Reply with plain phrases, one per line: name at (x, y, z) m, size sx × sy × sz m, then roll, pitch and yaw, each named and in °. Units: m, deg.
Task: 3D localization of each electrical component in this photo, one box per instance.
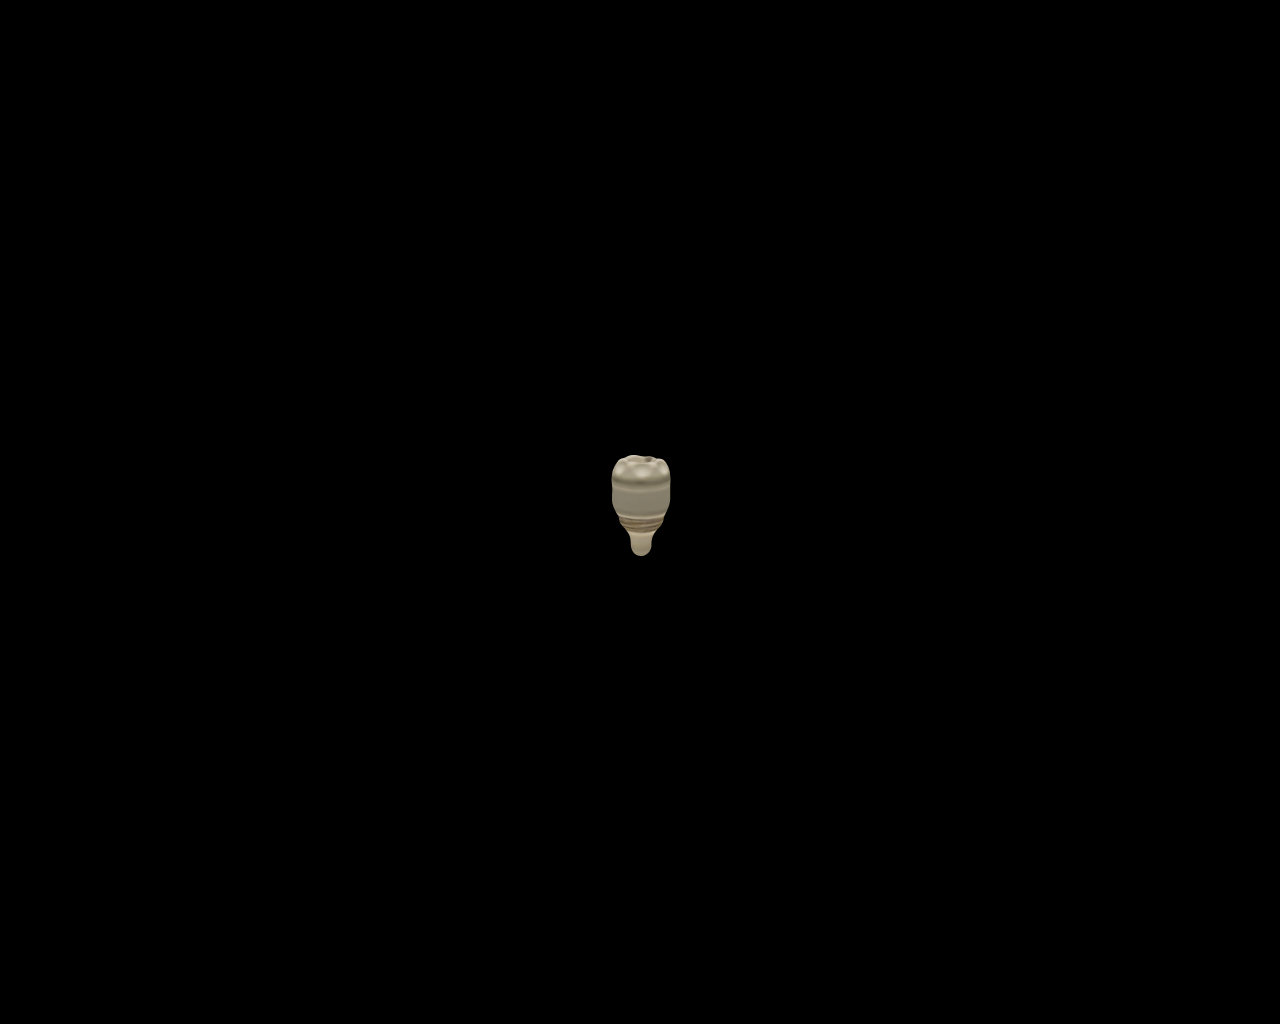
electrical component at (0.001, -0.003, 0.650) m, size 0.035 × 0.061 × 0.035 m, roll 0°, pitch 15°, yaw 0°
